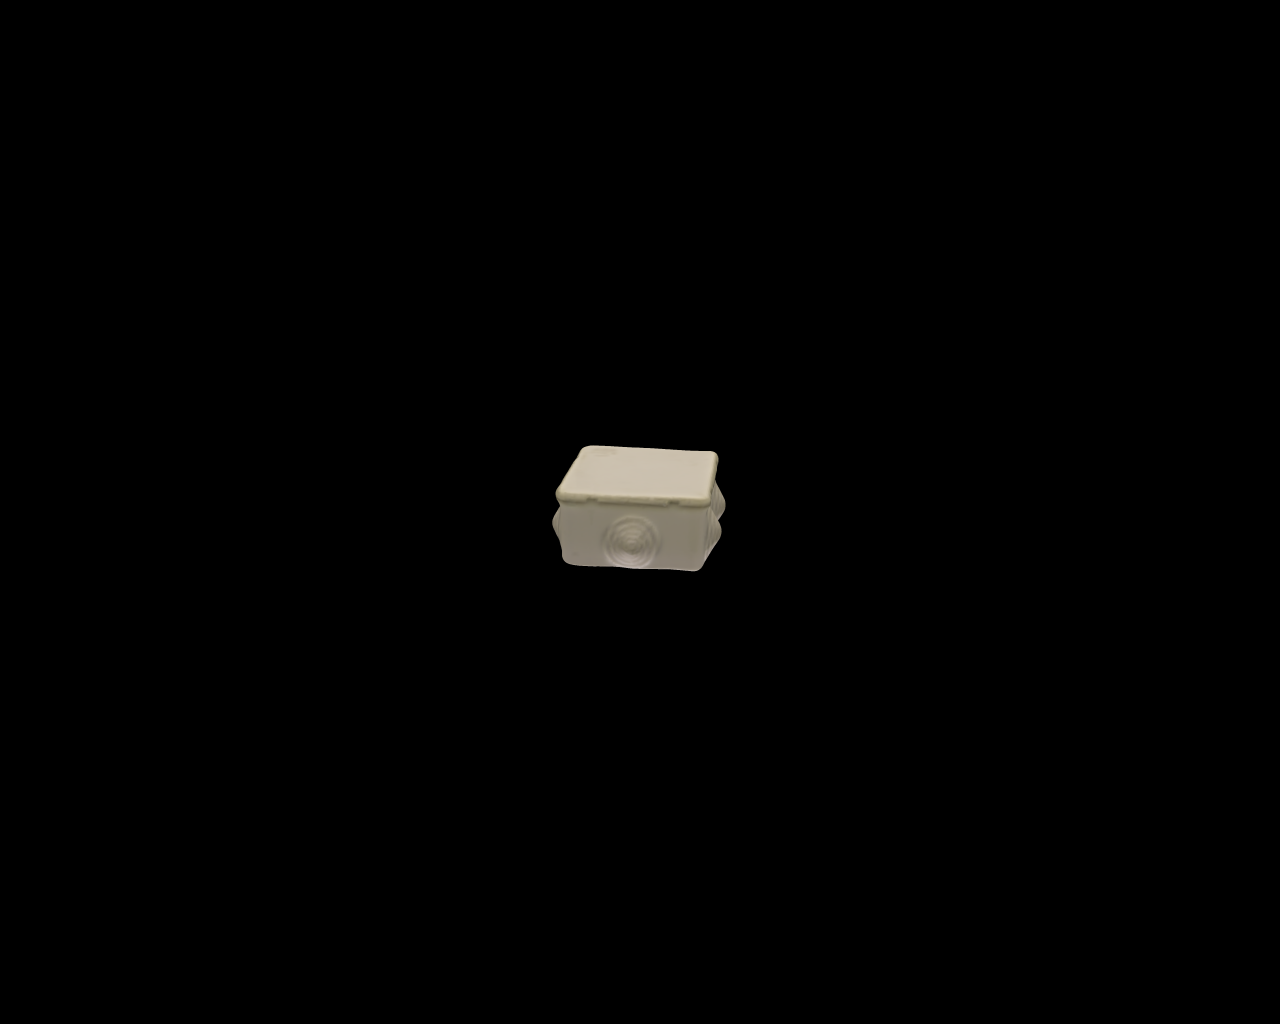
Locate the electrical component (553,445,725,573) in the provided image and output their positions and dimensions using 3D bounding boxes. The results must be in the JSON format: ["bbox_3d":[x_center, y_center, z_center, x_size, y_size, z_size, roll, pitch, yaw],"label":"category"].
[{"bbox_3d":[0.001,-0.003,0.650,0.100,0.048,0.100,3,22,7],"label":"electrical component"}]
